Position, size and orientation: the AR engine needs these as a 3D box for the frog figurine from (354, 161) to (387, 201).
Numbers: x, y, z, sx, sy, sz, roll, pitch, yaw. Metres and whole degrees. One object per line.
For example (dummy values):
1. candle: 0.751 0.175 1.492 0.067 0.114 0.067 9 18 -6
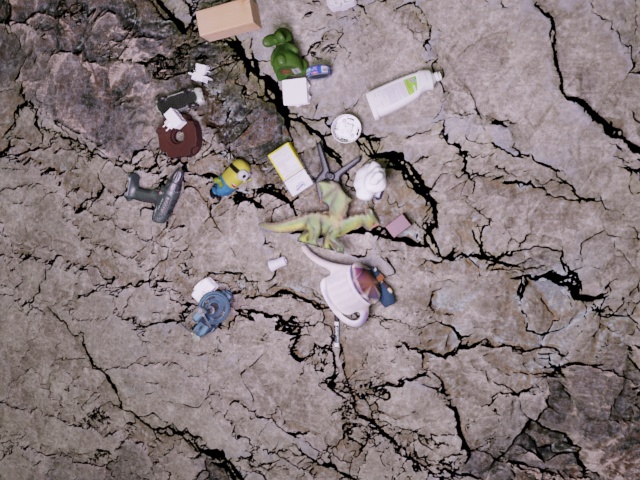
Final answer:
1. frog figurine: 0.166 -0.195 1.727 0.123 0.160 0.136 32 103 11

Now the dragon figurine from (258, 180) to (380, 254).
1. dragon figurine: 0.005 -0.091 1.802 0.410 0.122 0.242 17 92 3

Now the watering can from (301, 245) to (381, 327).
1. watering can: 0.076 0.139 1.790 0.221 0.105 0.348 -32 87 40
